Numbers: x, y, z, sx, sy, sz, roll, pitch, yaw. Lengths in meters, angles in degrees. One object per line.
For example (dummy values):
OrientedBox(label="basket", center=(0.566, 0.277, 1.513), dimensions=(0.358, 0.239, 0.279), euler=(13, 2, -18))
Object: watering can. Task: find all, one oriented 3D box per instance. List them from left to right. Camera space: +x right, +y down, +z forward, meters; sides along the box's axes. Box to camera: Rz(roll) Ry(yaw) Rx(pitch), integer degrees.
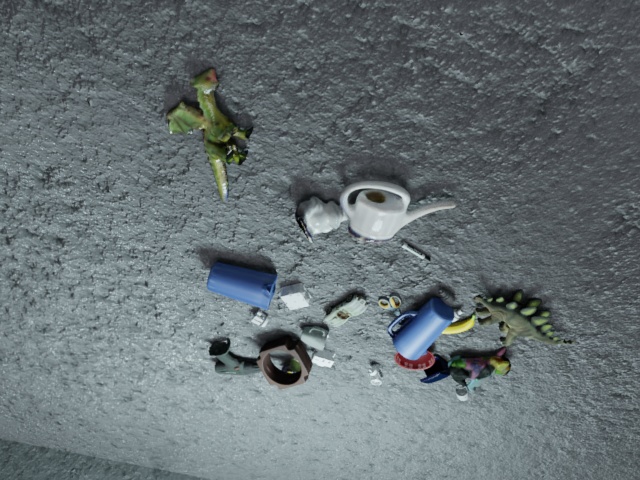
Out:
OrientedBox(label="watering can", center=(0.223, -0.079, 1.592), dimensions=(0.347, 0.106, 0.219), euler=(12, 134, -4))

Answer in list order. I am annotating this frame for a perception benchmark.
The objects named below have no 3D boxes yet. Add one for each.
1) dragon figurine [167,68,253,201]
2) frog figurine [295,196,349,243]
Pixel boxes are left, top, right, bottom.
OrientedBox(label="dragon figurine", center=(-0.337, -0.305, 1.508), dimensions=(0.243, 0.125, 0.401), euler=(30, 130, 6))
OrientedBox(label="frog figurine", center=(0.005, -0.083, 1.648), dimensions=(0.160, 0.124, 0.135), euler=(-33, 118, -10))
